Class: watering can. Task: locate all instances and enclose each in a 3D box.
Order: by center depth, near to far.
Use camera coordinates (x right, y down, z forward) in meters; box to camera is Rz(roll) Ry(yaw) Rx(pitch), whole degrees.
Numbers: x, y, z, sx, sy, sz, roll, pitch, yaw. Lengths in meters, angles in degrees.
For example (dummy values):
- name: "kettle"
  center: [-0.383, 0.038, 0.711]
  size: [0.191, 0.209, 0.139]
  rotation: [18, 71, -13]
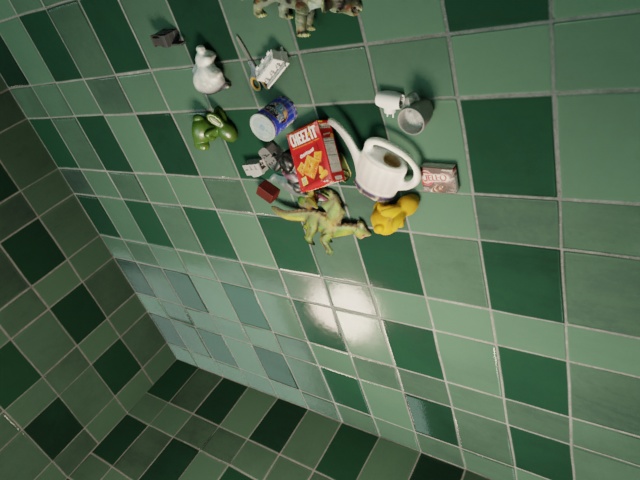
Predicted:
- name: "watering can"
  center: [0.163, -0.252, 1.674]
  size: [0.349, 0.106, 0.219]
  rotation: [31, 141, 13]

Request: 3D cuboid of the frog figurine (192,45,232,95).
- name: "frog figurine"
  center: [-0.402, -0.600, 1.819]
  size: [0.139, 0.124, 0.156]
  rotation: [36, 157, 38]

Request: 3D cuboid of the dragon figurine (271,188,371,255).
- name: "dragon figurine"
  center: [0.006, -0.100, 1.984]
  size: [0.412, 0.124, 0.238]
  rotation: [31, 123, 10]
